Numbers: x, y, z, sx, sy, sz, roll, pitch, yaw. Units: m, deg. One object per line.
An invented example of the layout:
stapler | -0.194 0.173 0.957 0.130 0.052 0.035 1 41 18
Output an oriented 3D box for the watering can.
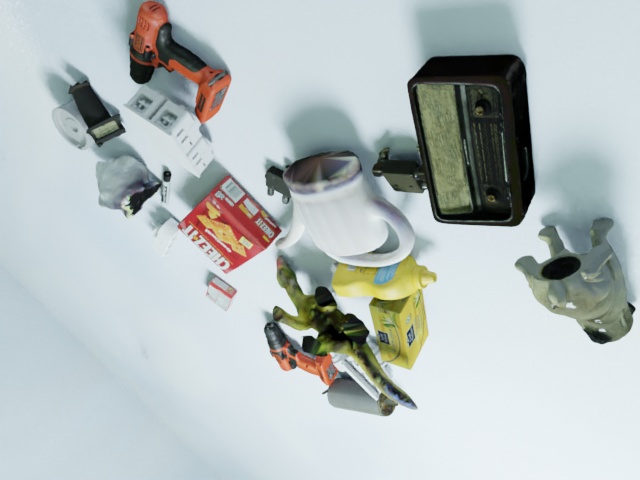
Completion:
watering can | 0.003 -0.046 0.908 0.347 0.106 0.220 3 129 42

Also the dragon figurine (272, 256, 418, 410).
dragon figurine | 0.039 0.186 1.077 0.413 0.122 0.241 44 -177 11

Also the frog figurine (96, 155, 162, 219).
frog figurine | -0.473 -0.141 1.197 0.160 0.123 0.135 40 110 12
